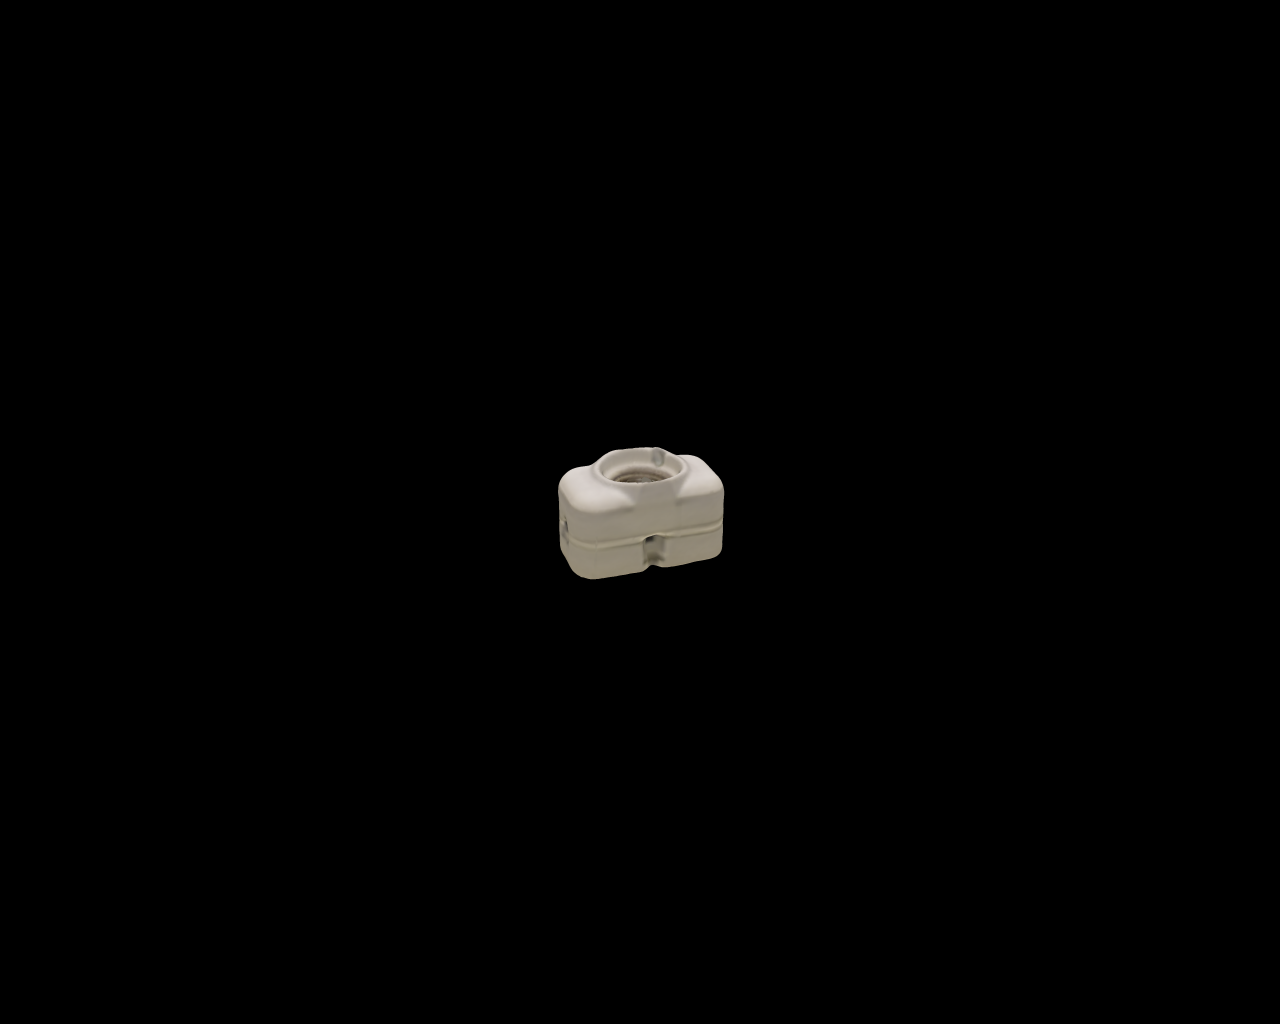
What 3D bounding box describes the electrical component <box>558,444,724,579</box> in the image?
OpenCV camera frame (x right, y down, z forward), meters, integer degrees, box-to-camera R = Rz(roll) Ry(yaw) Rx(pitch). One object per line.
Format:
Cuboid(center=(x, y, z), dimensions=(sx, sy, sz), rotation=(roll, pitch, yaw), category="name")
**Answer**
Cuboid(center=(0.001, -0.003, 0.650), dimensions=(0.095, 0.059, 0.054), rotation=(-8, 28, -16), category="electrical component")
